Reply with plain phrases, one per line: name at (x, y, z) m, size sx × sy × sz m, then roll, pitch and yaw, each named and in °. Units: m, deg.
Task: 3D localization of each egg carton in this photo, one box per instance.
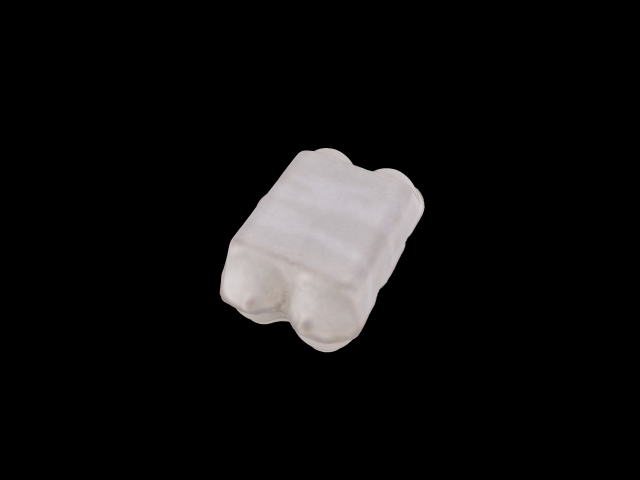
egg carton at (0.004, 0.001, 0.400) m, size 0.107 × 0.069 × 0.150 m, roll 21°, pitch 54°, yaw 16°
